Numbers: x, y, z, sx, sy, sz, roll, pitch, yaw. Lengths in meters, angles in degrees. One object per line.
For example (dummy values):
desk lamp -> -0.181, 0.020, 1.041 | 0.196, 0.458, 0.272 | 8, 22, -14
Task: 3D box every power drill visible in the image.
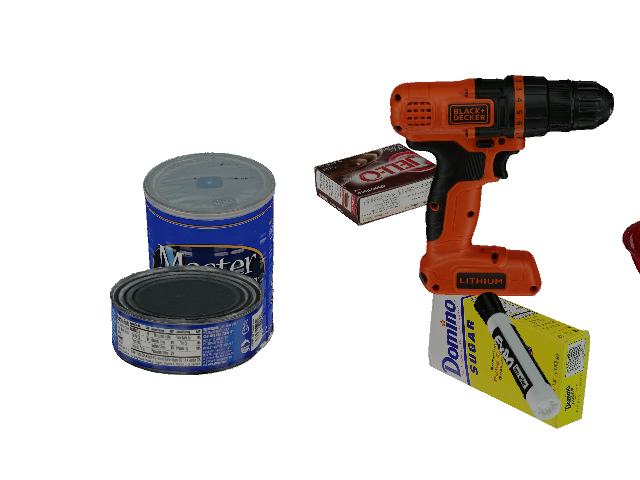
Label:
power drill -> 0.153, -0.048, 0.912 | 0.184, 0.188, 0.057 | 1, 17, 9

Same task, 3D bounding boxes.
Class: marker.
marker -> 0.131, 0.074, 0.721 | 0.020, 0.020, 0.121 | 0, 33, -14

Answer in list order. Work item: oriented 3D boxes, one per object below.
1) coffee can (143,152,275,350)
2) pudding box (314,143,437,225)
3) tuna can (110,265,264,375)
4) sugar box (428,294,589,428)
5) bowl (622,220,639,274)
coffee can -> -0.088, 0.013, 0.864 | 0.103, 0.140, 0.103 | 1, 30, -1
pudding box -> 0.063, -0.061, 1.126 | 0.113, 0.039, 0.090 | -19, 32, -24
tuna can -> -0.075, 0.044, 0.602 | 0.086, 0.034, 0.086 | 2, 18, -1
sugar box -> 0.184, 0.110, 1.068 | 0.048, 0.093, 0.176 | -13, 22, -39
bowl -> 0.406, 0.026, 1.150 | 0.162, 0.055, 0.162 | -2, 24, 1
